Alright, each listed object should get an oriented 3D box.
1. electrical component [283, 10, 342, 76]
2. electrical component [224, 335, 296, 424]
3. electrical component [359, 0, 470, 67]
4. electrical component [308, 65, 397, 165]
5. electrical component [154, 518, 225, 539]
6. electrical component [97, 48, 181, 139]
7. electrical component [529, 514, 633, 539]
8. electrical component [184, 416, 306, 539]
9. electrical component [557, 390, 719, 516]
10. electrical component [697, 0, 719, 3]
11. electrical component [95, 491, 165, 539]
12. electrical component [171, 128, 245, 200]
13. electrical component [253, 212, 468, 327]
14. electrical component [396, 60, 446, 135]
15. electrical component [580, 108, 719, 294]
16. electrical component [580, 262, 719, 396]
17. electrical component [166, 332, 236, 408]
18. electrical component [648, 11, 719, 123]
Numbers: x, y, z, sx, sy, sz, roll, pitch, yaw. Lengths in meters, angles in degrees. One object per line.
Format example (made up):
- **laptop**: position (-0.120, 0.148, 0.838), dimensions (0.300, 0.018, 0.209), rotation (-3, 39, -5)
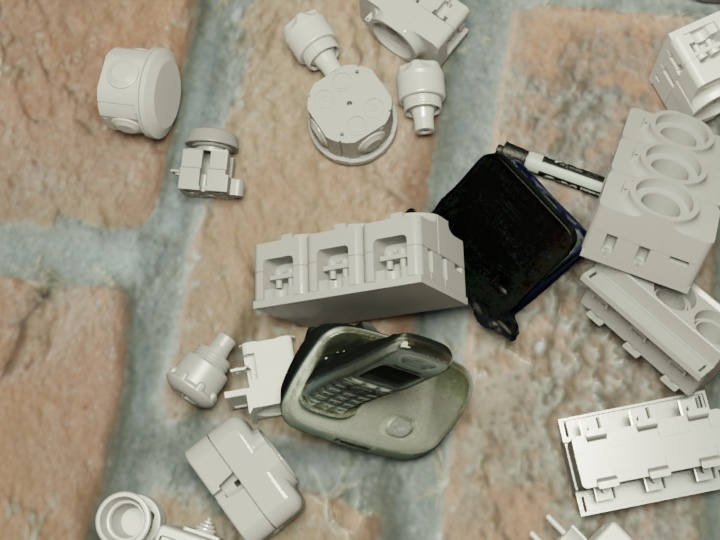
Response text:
- **electrical component**: position (-0.039, -0.202, 0.978), dimensions (0.043, 0.043, 0.062), rotation (-32, 76, -5)
- **electrical component**: position (-0.073, 0.090, 0.900), dimensions (0.081, 0.042, 0.063), rotation (-9, 70, -4)
- **electrical component**: position (0.046, -0.228, 0.976), dimensions (0.089, 0.050, 0.055), rotation (37, 80, 12)
- **electrical component**: position (-0.007, -0.138, 0.955), dimensions (0.080, 0.051, 0.080), rotation (-1, 75, 4)
- **electrical component**: position (-0.138, 0.244, 0.856), dimensions (0.062, 0.061, 0.096), rotation (16, 77, 8)
- **electrical component**: position (-0.195, -0.159, 0.960), dimensions (0.051, 0.080, 0.080), rotation (8, 76, 11)
- **electrical component**: position (0.168, 0.227, 0.846), dimensions (0.083, 0.047, 0.076), rotation (-43, 76, -8)
- **electrical component**: position (-0.090, 0.169, 0.877), dimensions (0.059, 0.053, 0.095), rotation (-38, 76, -6)
- **electrical component**: position (0.228, 0.144, 0.856), dimensions (0.121, 0.063, 0.078), rotation (-11, 75, 1)
- **electrical component**: position (0.323, -0.292, 0.965), dimensions (0.099, 0.064, 0.099), rotation (-1, 75, 4)
- **electrical component**: position (-0.185, 0.204, 0.873), dimensions (0.045, 0.055, 0.045), rotation (-1, 75, 4)
- **electrical component**: position (-0.133, -0.094, 0.956), dimensions (0.066, 0.048, 0.055), rotation (4, 83, 6)
- **electrical component**: position (0.000, 0.000, 0.870), dimensions (0.150, 0.089, 0.061), rotation (-10, 72, 27)
- **electrical component**: position (0.055, -0.152, 0.958), dimensions (0.043, 0.043, 0.062), rotation (-5, 76, 3)
- **electrical component**: position (0.244, -0.063, 0.873), dimensions (0.089, 0.061, 0.150), rotation (21, 44, 9)
- **electrical component**: position (0.242, 0.038, 0.868), dimensions (0.079, 0.063, 0.121), rotation (-28, 61, -35)
- **electrical component**: position (-0.130, 0.082, 0.909), dimensions (0.048, 0.048, 0.062), rotation (31, 71, 11)
- **electrical component**: position (0.337, -0.187, 0.923), dimensions (0.150, 0.089, 0.061), rotation (-24, 75, -3)
